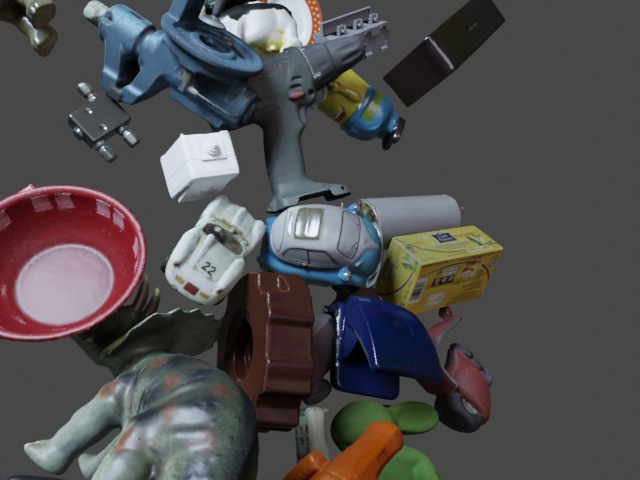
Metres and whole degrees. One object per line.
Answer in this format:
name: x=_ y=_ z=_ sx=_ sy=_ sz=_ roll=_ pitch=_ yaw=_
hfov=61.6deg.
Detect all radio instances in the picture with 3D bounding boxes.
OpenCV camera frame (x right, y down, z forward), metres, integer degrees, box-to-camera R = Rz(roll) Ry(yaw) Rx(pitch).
radio: x=0.214 y=-0.328 z=0.927 sx=0.073 sy=0.131 sz=0.229 roll=50 pitch=55 yaw=-7

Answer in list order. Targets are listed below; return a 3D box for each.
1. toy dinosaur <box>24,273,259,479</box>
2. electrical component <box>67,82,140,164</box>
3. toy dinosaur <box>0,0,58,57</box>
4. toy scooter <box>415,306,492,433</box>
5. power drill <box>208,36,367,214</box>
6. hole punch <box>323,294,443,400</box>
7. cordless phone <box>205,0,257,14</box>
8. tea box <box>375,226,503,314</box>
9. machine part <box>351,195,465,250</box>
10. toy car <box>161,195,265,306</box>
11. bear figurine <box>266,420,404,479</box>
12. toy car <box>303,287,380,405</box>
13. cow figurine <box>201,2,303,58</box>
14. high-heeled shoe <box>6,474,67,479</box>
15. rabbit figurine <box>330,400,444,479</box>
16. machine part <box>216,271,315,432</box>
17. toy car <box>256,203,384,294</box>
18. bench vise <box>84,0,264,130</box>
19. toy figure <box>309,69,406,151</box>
toy dinosaur: x=-0.121 y=0.157 z=0.443 sx=0.192 sy=0.405 sz=0.131 roll=-48 pitch=129 yaw=-15
electrical component: x=-0.259 y=-0.138 z=0.626 sx=0.094 sy=0.021 sz=0.063 roll=50 pitch=55 yaw=-8
toy dinosaur: x=-0.345 y=-0.369 z=0.608 sx=0.198 sy=0.105 sz=0.471 roll=24 pitch=57 yaw=-20
toy scooter: x=0.183 y=0.172 z=0.765 sx=0.184 sy=0.075 sz=0.135 roll=45 pitch=54 yaw=-5
power drill: x=-0.023 y=-0.146 z=0.703 sx=0.232 sy=0.086 sz=0.207 roll=-17 pitch=96 yaw=-7
hole punch: x=0.079 y=0.125 z=0.648 sx=0.142 sy=0.092 sz=0.116 roll=16 pitch=60 yaw=-28
cordless phone: x=-0.130 y=-0.410 z=0.784 sx=0.146 sy=0.089 sz=0.184 roll=56 pitch=43 yaw=-4
tea box: x=0.173 y=0.042 z=0.778 sx=0.169 sy=0.098 sz=0.068 roll=-7 pitch=37 yaw=-35
machine part: x=0.126 y=-0.026 z=0.797 sx=0.243 sy=0.079 sz=0.079 roll=-6 pitch=76 yaw=-35
toy car: x=-0.112 y=0.004 z=0.603 sx=0.073 sy=0.056 sz=0.202 roll=36 pitch=25 yaw=-9
bear figurine: x=-0.007 y=0.272 z=0.544 sx=0.132 sy=0.196 sz=0.120 roll=-12 pitch=75 yaw=-46
toy car: x=0.011 y=0.121 z=0.685 sx=0.202 sy=0.053 sz=0.089 roll=-42 pitch=106 yaw=-39
cow figurine: x=-0.114 y=-0.282 z=0.727 sx=0.167 sy=0.068 sz=0.098 roll=-6 pitch=77 yaw=-18
high-heeled shoe: x=-0.166 y=0.286 z=0.456 sx=0.248 sy=0.145 sz=0.086 roll=44 pitch=54 yaw=-14
rabbit figurine: x=0.086 y=0.257 z=0.637 sx=0.159 sy=0.121 sz=0.170 roll=-38 pitch=102 yaw=-45
machine part: x=-0.064 y=0.117 z=0.569 sx=0.056 sy=0.179 sz=0.179 roll=11 pitch=67 yaw=-26
toy car: x=-0.001 y=-0.002 z=0.663 sx=0.162 sy=0.102 sz=0.109 roll=7 pitch=65 yaw=8
bench vise: x=-0.144 y=-0.246 z=0.598 sx=0.224 sy=0.240 sz=0.129 roll=39 pitch=30 yaw=6
toy figure: x=0.046 y=-0.209 z=0.811 sx=0.180 sy=0.082 sz=0.089 roll=28 pitch=48 yaw=-16
